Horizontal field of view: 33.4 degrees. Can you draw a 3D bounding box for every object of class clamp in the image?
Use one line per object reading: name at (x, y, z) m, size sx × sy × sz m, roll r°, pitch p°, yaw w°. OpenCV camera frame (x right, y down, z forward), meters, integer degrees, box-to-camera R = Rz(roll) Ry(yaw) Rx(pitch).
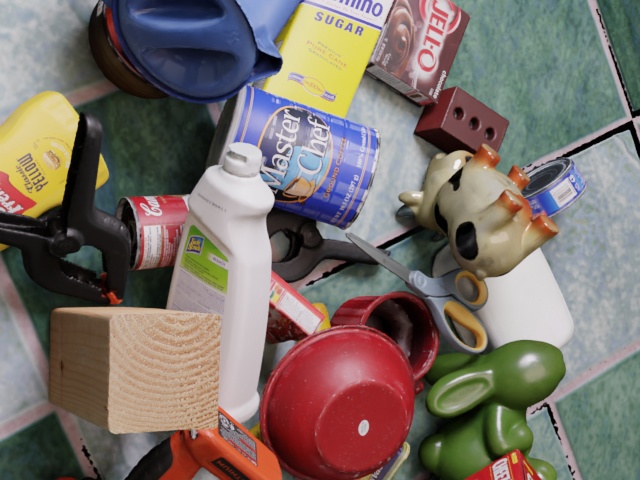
clamp at (-0.007, 0.001, 1.070) m, size 0.171 × 0.039 × 0.120 m, roll -34°, pitch 96°, yaw -21°
clamp at (-0.231, -0.005, 0.905) m, size 0.164 × 0.036 × 0.210 m, roll -22°, pitch 141°, yaw -3°

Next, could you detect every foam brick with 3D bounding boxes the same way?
foam brick at (0.152, -0.121, 1.144) m, size 0.078 × 0.051 × 0.053 m, roll 28°, pitch 76°, yaw -23°

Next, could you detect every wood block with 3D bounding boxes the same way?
wood block at (-0.162, 0.103, 0.897) m, size 0.090 × 0.206 × 0.091 m, roll 2°, pitch 88°, yaw -26°

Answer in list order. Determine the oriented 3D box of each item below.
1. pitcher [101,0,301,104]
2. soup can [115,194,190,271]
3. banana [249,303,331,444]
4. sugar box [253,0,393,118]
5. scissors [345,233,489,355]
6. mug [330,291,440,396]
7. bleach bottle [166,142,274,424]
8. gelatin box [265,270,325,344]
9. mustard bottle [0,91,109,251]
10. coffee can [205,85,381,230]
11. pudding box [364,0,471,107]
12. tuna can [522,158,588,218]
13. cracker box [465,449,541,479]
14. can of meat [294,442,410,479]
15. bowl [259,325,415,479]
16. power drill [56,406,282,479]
pitcher at (-0.082, -0.244, 0.955) m, size 0.149 × 0.145 × 0.242 m, roll 59°, pitch 38°, yaw -26°
soup can at (-0.132, -0.008, 0.992) m, size 0.102 × 0.069 × 0.068 m, roll -4°, pitch 90°, yaw -27°
banana at (-0.036, 0.156, 1.052) m, size 0.069 × 0.037 × 0.197 m, roll 45°, pitch 71°, yaw -19°
sugar box at (0.002, -0.192, 1.075) m, size 0.093 × 0.048 × 0.176 m, roll 27°, pitch 78°, yaw -23°
scissors at (0.106, 0.032, 1.051) m, size 0.201 × 0.016 × 0.096 m, roll 47°, pitch 50°, yaw -21°
mug at (0.066, 0.107, 1.078) m, size 0.093 × 0.082 × 0.117 m, roll -37°, pitch 104°, yaw -22°
bleach bottle at (-0.082, 0.038, 0.938) m, size 0.067 × 0.103 × 0.251 m, roll -25°, pitch 135°, yaw -52°
gelatin box at (-0.048, 0.066, 1.019) m, size 0.073 × 0.089 × 0.030 m, roll 42°, pitch 64°, yaw -19°
mustard bottle at (-0.284, -0.043, 0.922) m, size 0.191 × 0.058 × 0.096 m, roll -37°, pitch 117°, yaw -22°
coffee can at (-0.027, -0.078, 1.001) m, size 0.140 × 0.103 × 0.103 m, roll 17°, pitch 81°, yaw -13°
pudding box at (0.100, -0.211, 1.128) m, size 0.090 × 0.039 × 0.113 m, roll 28°, pitch 77°, yaw -24°
tuna can at (0.247, -0.054, 1.170) m, size 0.086 × 0.086 × 0.033 m, roll -40°, pitch 104°, yaw -22°
cracker box at (0.154, 0.334, 1.064) m, size 0.214 × 0.072 × 0.164 m, roll -34°, pitch 106°, yaw 15°
can of meat at (0.026, 0.219, 1.070) m, size 0.084 × 0.058 × 0.102 m, roll 44°, pitch 72°, yaw -17°
bowl at (0.028, 0.163, 0.990) m, size 0.161 × 0.055 × 0.162 m, roll -6°, pitch 107°, yaw -21°
power drill at (-0.127, 0.241, 0.949) m, size 0.188 × 0.057 × 0.184 m, roll -38°, pitch 117°, yaw 12°
